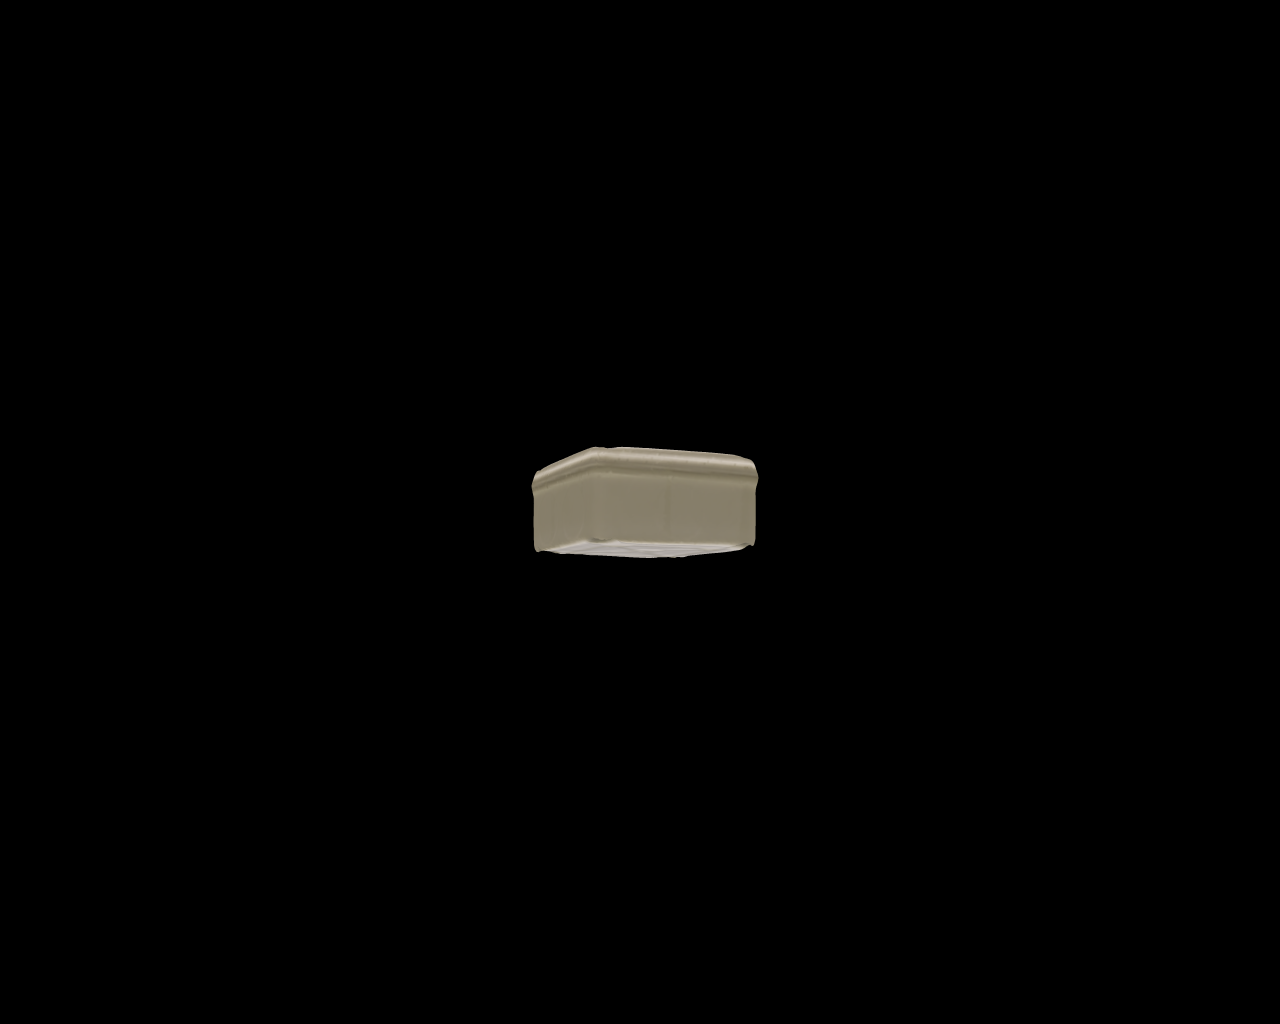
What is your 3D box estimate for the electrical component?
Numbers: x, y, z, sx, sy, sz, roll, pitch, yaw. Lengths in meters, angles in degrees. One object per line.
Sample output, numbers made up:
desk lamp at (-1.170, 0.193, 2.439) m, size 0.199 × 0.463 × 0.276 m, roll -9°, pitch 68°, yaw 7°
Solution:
electrical component at (0.001, -0.003, 0.650) m, size 0.109 × 0.056 × 0.108 m, roll 3°, pitch -7°, yaw -26°
